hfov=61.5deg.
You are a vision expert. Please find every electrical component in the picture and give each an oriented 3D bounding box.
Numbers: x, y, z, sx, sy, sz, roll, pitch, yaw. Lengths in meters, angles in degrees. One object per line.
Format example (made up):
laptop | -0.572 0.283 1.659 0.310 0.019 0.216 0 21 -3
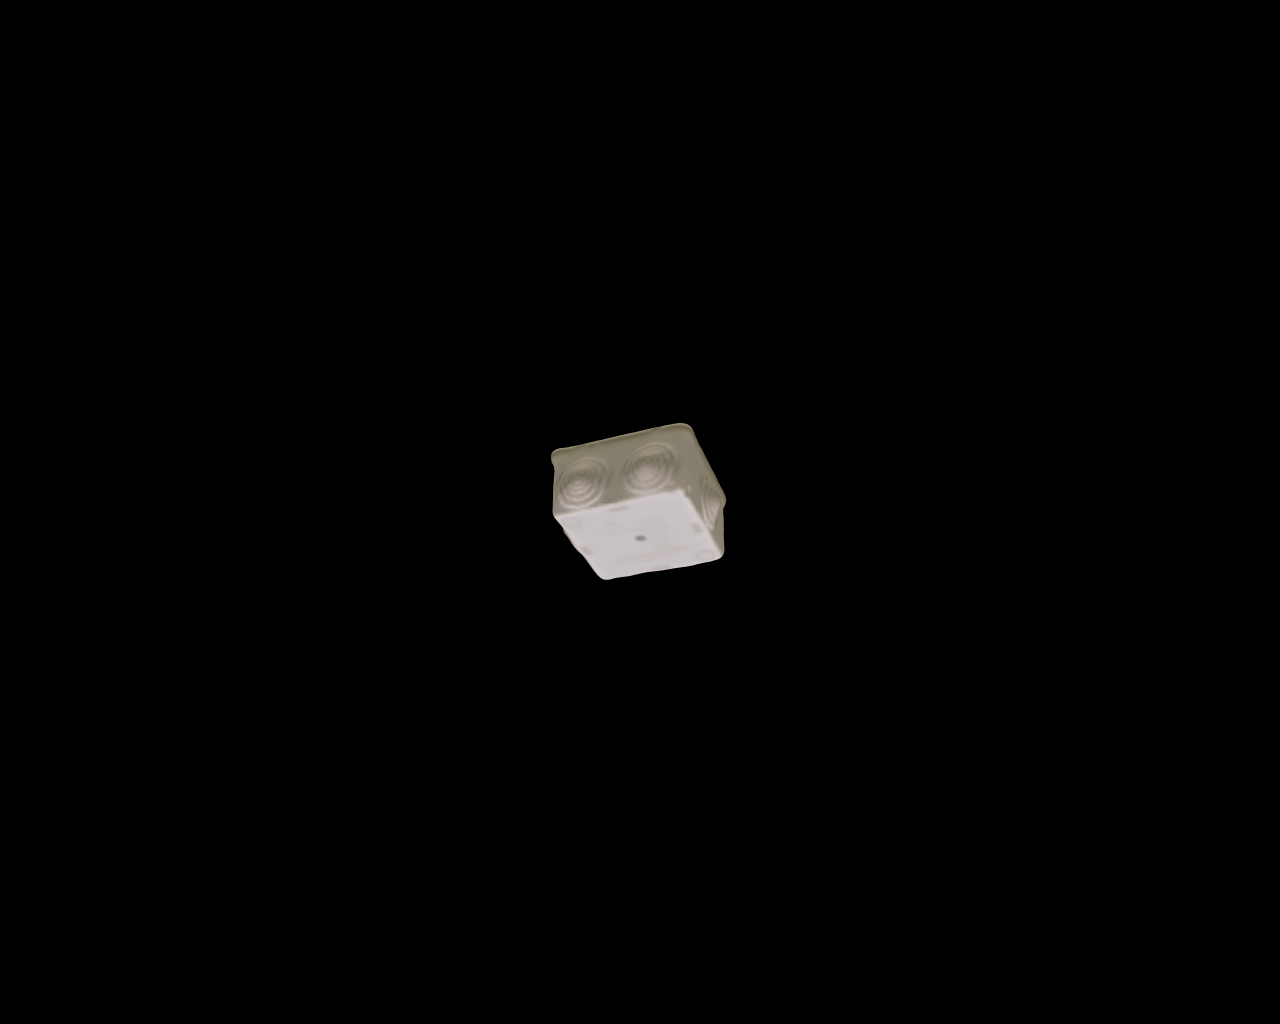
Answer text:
electrical component | 0.001 -0.003 0.650 0.100 0.048 0.099 -11 -35 16
